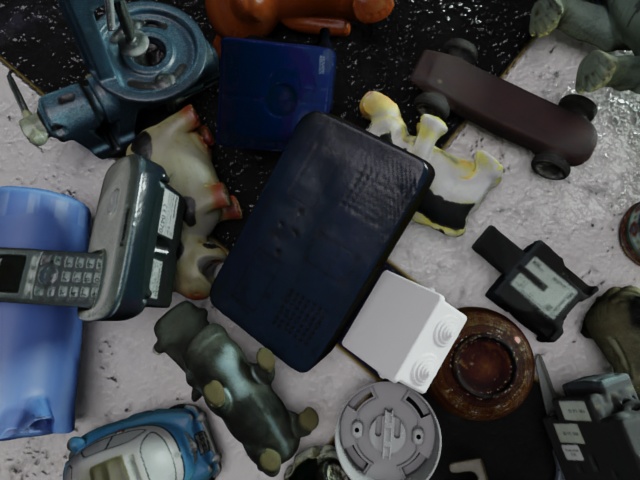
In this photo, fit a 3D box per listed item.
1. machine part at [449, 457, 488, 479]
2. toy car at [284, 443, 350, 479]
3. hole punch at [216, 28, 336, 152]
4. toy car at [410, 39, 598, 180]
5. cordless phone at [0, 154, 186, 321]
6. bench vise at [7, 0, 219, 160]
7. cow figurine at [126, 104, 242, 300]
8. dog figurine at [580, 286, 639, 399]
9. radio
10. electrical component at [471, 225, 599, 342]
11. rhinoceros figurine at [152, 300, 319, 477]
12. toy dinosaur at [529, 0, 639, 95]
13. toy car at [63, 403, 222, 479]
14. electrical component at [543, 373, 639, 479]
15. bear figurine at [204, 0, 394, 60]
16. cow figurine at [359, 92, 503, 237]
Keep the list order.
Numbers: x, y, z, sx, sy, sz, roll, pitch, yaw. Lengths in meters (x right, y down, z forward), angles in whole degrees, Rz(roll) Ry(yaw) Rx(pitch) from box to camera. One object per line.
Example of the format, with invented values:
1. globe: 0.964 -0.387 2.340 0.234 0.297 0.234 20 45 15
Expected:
1. machine part: 0.170 0.321 0.481 0.079 0.079 0.243 -14 79 4
2. toy car: 0.010 0.285 0.477 0.073 0.056 0.202 -40 43 25
3. hole punch: -0.046 -0.148 0.552 0.116 0.092 0.142 10 110 9
4. toy car: 0.190 -0.136 0.564 0.202 0.053 0.089 26 80 5
5. cordless phone: -0.226 -0.002 0.485 0.184 0.088 0.146 3 76 9
6. bench vise: -0.208 -0.180 0.530 0.224 0.240 0.129 -17 76 -13
7. cow figurine: -0.152 -0.030 0.567 0.127 0.085 0.195 -22 76 4
8. dog figurine: 0.318 0.130 0.453 0.121 0.172 0.190 -31 86 -11
9. radio: -0.001 -0.002 0.523 0.131 0.073 0.229 32 102 11
10. electrical component: 0.203 0.039 0.537 0.119 0.047 0.075 38 86 11
11. rhinoceros figurine: -0.085 0.140 0.526 0.073 0.112 0.190 -41 93 -25
12. toy dinosaur: 0.326 -0.213 0.526 0.192 0.131 0.405 5 57 -23
13. toy car: -0.184 0.228 0.521 0.162 0.103 0.109 -22 80 4
14. electrical component: 0.259 0.185 0.462 0.058 0.115 0.134 -12 77 -16
15. bear figurine: -0.037 -0.266 0.572 0.196 0.132 0.120 -15 108 -3
16. cow figurine: 0.097 -0.079 0.560 0.167 0.068 0.098 36 95 12
